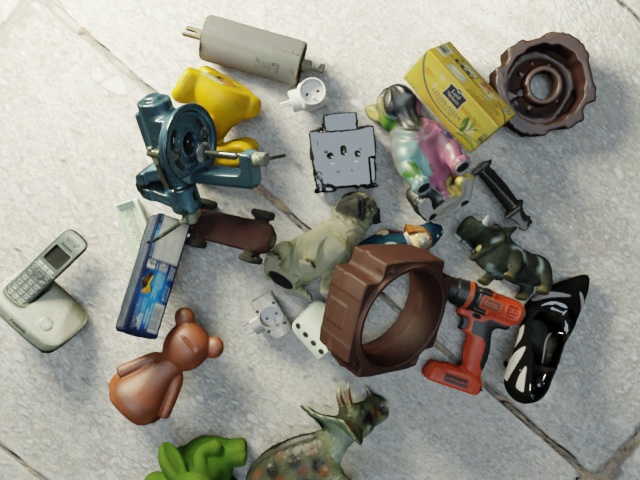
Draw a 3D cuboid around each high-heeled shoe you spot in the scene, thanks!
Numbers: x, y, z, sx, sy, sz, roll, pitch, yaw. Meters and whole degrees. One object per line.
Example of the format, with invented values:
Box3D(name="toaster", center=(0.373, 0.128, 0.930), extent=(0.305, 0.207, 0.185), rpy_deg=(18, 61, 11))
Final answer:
Box3D(name="high-heeled shoe", center=(0.395, 0.162, 0.909), extent=(0.086, 0.145, 0.248), rpy_deg=(36, 94, -4))

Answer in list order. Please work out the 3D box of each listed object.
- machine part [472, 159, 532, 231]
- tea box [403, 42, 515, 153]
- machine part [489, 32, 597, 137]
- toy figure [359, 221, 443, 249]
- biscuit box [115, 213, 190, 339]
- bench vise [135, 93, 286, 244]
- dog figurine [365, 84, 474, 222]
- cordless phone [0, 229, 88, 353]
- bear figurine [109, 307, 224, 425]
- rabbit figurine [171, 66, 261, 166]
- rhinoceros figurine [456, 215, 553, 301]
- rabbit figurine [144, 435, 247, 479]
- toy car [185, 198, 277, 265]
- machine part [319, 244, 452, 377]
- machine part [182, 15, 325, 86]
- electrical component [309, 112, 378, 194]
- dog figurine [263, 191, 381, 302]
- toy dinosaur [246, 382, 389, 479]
Box3D(name="machine part", center=(0.320, -0.078, 0.932), extent=(0.039, 0.084, 0.139), rpy_deg=(-41, 81, 34))
Box3D(name="tea box", center=(0.230, -0.237, 0.886), extent=(0.169, 0.098, 0.068), rpy_deg=(51, 134, 4))
Box3D(name="machine part", center=(0.379, -0.263, 0.925), extent=(0.179, 0.056, 0.179), rpy_deg=(0, 95, 0))
Box3D(name="toy figure", center=(0.145, 0.007, 0.940), extent=(0.154, 0.058, 0.064), rpy_deg=(-16, 138, 0))
Box3D(name="biscuit box", center=(-0.279, 0.060, 0.895), extent=(0.059, 0.063, 0.202), rpy_deg=(22, 73, -31))
Box3D(name="bench vise", center=(-0.181, -0.109, 0.814), extent=(0.241, 0.129, 0.223), rpy_deg=(9, 116, 24))
Box3D(name="dog figurine", center=(0.162, -0.159, 0.910), extent=(0.108, 0.191, 0.219), rpy_deg=(-28, 60, 4))
Box3D(name="cordless phone", center=(-0.445, 0.085, 0.922), extent=(0.146, 0.089, 0.184), rpy_deg=(44, 88, -3))
Box3D(name="bear figurine", center=(-0.267, 0.218, 0.930), extent=(0.120, 0.132, 0.196), rpy_deg=(42, 74, -4))
Box3D(name="rabbit figurine", center=(-0.180, -0.186, 0.907), extent=(0.162, 0.122, 0.173), rpy_deg=(28, 107, -12))
Box3D(name="rhinoceros figurine", center=(0.320, 0.027, 0.921), extent=(0.190, 0.073, 0.112), rpy_deg=(29, 67, -11))
Box3D(name="rabbit figurine", center=(-0.204, 0.394, 0.901), extent=(0.159, 0.170, 0.121), rpy_deg=(24, 93, -3))
Box3D(name="toy car", center=(-0.152, -0.017, 0.898), extent=(0.202, 0.053, 0.089), rpy_deg=(11, 89, 37))
Box3D(name="machine part", center=(0.109, 0.112, 0.866), extent=(0.201, 0.087, 0.200), rpy_deg=(0, 110, -38))
Box3D(name="machine part", center=(-0.111, -0.316, 0.901), extent=(0.243, 0.079, 0.079), rpy_deg=(16, 93, -2))
Box3D(name="electrical component", center=(0.038, -0.150, 0.926), extent=(0.115, 0.058, 0.134), rpy_deg=(-7, 95, -3))
Box3D(name="dog figurine", center=(0.001, 0.000, 0.931), extent=(0.190, 0.173, 0.121), rpy_deg=(-58, 138, -30))
Box3D(name="toy dinosaur", center=(-0.048, 0.411, 0.938), extent=(0.405, 0.131, 0.192), rpy_deg=(-35, 82, 6))
